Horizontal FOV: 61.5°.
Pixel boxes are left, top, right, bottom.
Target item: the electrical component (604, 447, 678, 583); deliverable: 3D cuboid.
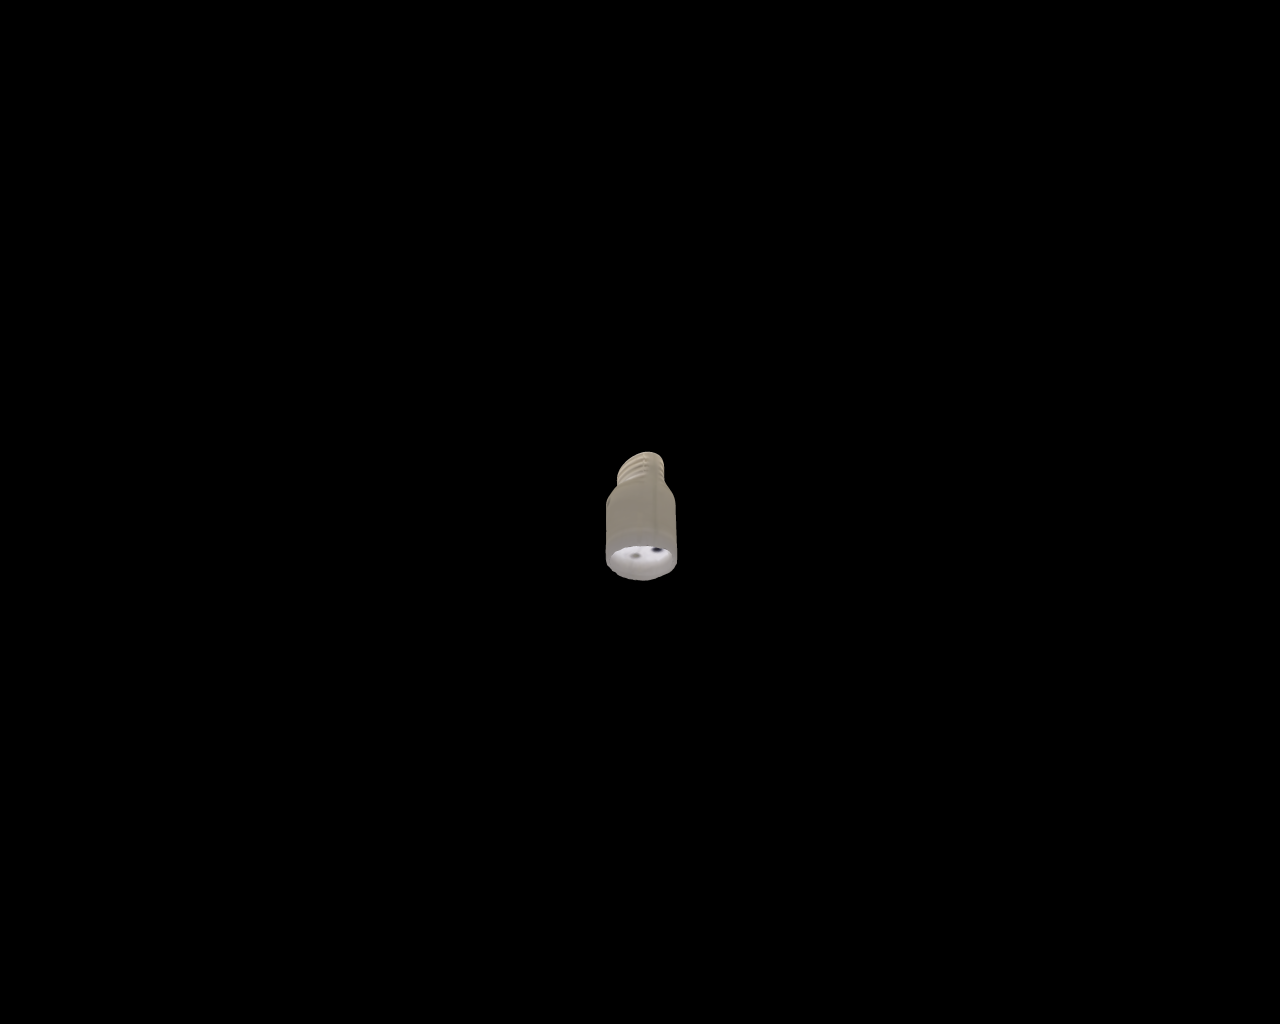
[{"bbox_3d":[0.001,-0.003,0.650,0.043,0.081,0.043,0,-33,0],"label":"electrical component"}]
